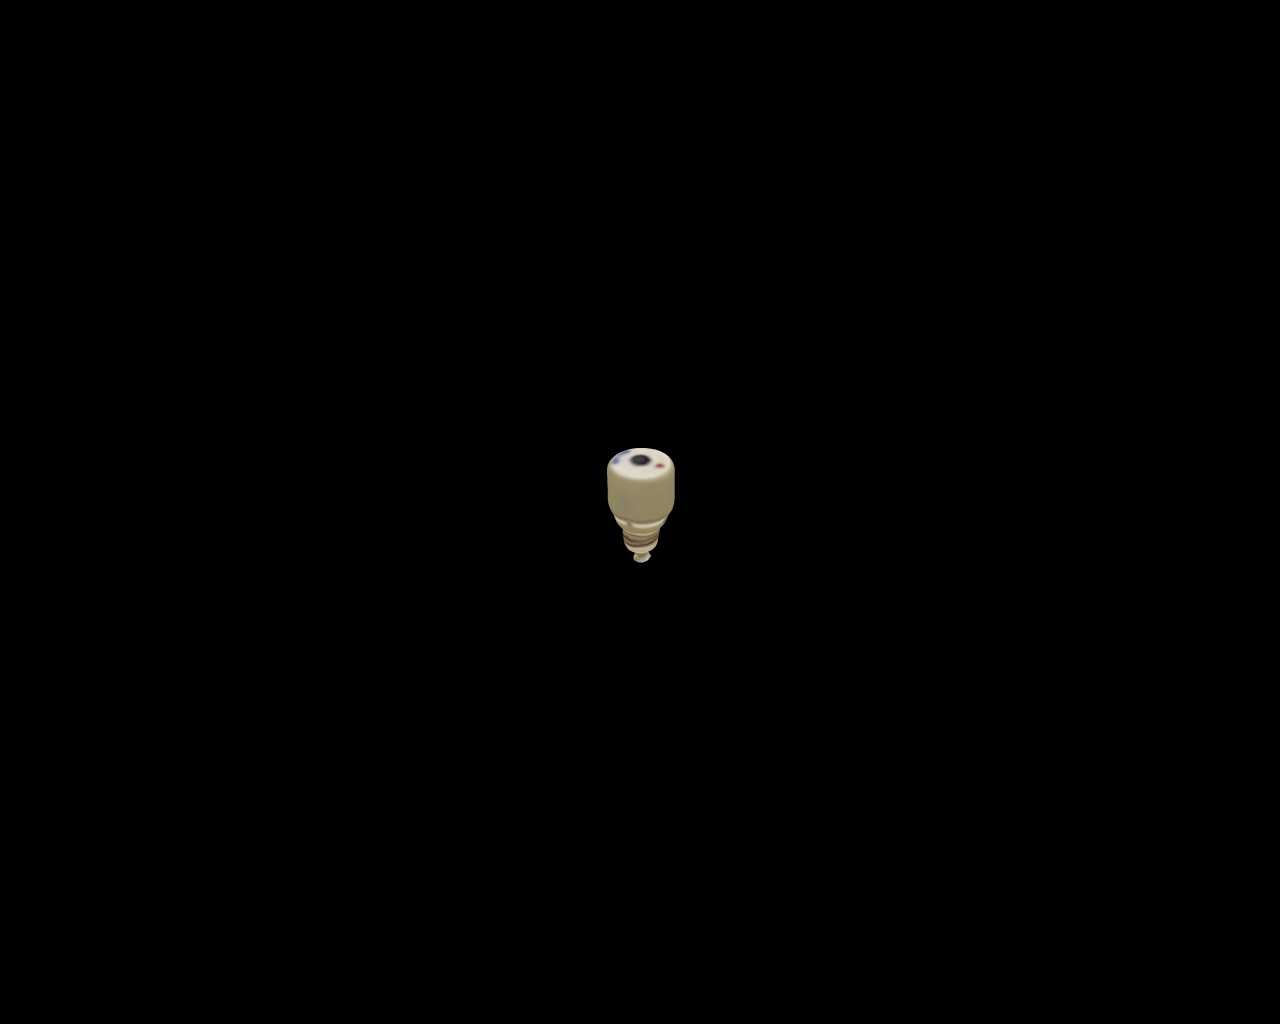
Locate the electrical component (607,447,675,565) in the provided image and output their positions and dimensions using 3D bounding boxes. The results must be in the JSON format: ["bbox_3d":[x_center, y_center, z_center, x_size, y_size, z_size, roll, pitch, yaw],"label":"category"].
[{"bbox_3d":[0.001,-0.003,0.650,0.040,0.078,0.040,0,34,0],"label":"electrical component"}]
